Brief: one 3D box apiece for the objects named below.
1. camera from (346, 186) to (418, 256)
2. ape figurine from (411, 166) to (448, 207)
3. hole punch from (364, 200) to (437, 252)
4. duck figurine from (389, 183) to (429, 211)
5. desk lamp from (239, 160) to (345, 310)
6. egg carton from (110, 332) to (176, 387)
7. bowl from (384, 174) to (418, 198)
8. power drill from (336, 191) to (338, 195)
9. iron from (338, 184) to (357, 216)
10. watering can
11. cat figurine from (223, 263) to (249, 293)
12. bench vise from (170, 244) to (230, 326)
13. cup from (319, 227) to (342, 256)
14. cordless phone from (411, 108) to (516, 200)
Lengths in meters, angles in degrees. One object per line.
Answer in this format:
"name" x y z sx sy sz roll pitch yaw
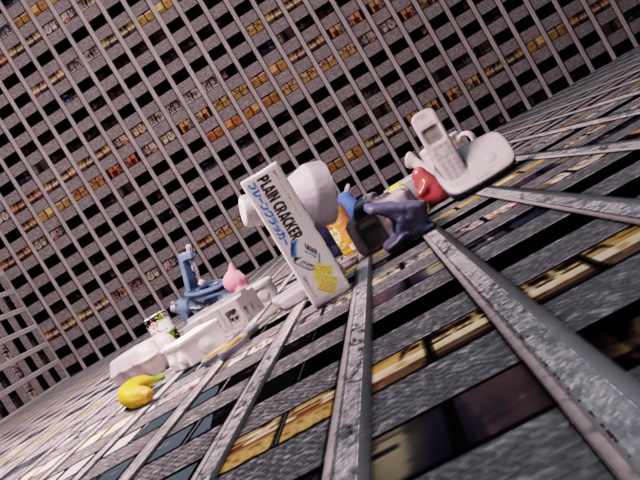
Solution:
"camera" 0.128 -0.053 1.107 0.143 0.101 0.137 -29 3 23
"ape figurine" 0.234 -0.120 1.262 0.078 0.092 0.076 -33 4 -39
"hole punch" 0.133 -0.042 0.967 0.101 0.091 0.108 -30 3 4
"duck figurine" 0.179 -0.081 1.210 0.077 0.086 0.105 -29 3 19
"desk lamp" -0.039 -0.015 1.039 0.203 0.213 0.118 -32 3 -16
"egg carton" -0.364 0.251 1.197 0.150 0.069 0.107 -29 4 29
"bowl" 0.259 -0.140 1.524 0.167 0.075 0.167 -31 3 2
"power drill" -0.039 -0.038 1.459 0.229 0.208 0.075 -31 3 0
"iron" 0.021 -0.044 1.634 0.258 0.141 0.118 -31 3 -9
"watering can" 0.269 -0.202 1.296 0.172 0.194 0.101 -29 4 22
"cat figurine" -0.210 0.115 1.476 0.067 0.118 0.127 -31 3 -15
"bench vise" -0.353 0.135 1.578 0.207 0.220 0.121 -30 3 9
"cup" 0.012 0.005 1.345 0.091 0.095 0.118 -29 3 22
"cordless phone" 0.268 -0.183 1.085 0.147 0.185 0.094 -30 3 7
